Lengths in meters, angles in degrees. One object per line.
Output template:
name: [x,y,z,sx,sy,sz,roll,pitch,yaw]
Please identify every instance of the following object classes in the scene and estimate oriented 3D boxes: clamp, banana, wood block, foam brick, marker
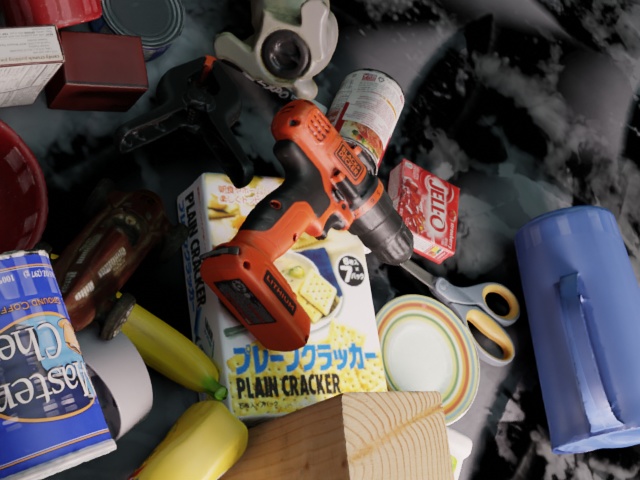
clamp: [-0.120,-0.113,0.946,0.120,0.039,0.171,16,35,-20]
banana: [-0.155,0.067,0.867,0.198,0.070,0.037,33,71,-1]
wood block: [0.005,0.182,0.836,0.090,0.206,0.090,4,69,-31]
foam brick: [-0.198,-0.147,0.934,0.078,0.053,0.051,-2,73,-34]
marker: [-0.046,-0.154,1.053,0.121,0.020,0.020,31,58,-18]

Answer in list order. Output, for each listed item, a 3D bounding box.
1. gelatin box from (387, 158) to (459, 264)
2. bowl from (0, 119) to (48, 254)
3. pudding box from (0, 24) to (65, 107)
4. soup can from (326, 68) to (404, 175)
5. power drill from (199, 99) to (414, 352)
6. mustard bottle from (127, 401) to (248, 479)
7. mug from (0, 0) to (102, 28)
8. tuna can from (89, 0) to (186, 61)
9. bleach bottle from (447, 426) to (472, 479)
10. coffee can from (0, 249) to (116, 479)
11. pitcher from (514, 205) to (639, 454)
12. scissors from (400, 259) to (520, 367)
gelatin box: [0.104,-0.030,1.084,0.073,0.030,0.089,27,50,-20]
bowl: [-0.296,-0.028,0.823,0.161,0.055,0.162,12,66,-28]
pudding box: [-0.273,-0.137,0.859,0.113,0.090,0.039,-14,80,-35]
soup can: [0.039,-0.113,1.057,0.068,0.069,0.102,35,53,-16]
power drill: [-0.006,0.001,0.901,0.184,0.058,0.187,49,51,-23]
mustard bottle: [-0.137,0.207,0.805,0.058,0.096,0.191,45,55,-1]
mug: [-0.225,-0.224,0.910,0.117,0.093,0.081,-25,109,-38]
tuna can: [-0.170,-0.209,0.987,0.086,0.034,0.086,12,66,-28]
bleach bottle: [0.056,0.276,0.924,0.102,0.068,0.250,28,61,-20]
coffee can: [-0.205,0.089,0.699,0.102,0.103,0.140,-16,81,-36]
pitcher: [0.274,0.090,1.088,0.144,0.149,0.243,-2,69,-22]
scissors: [0.136,0.042,1.093,0.201,0.016,0.096,49,52,-7]
